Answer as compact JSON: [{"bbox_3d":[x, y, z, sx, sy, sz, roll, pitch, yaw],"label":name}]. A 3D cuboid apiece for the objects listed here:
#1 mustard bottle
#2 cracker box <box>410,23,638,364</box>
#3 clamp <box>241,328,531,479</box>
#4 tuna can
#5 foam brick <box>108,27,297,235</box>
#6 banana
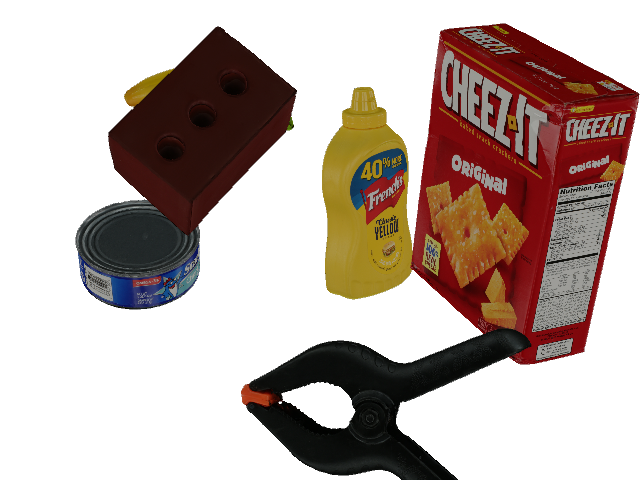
[{"bbox_3d":[0.043,-0.048,0.999,0.096,0.192,0.058,-20,25,-40],"label":"mustard bottle"},{"bbox_3d":[0.144,-0.037,0.815,0.072,0.214,0.164,-10,32,-24],"label":"cracker box"},{"bbox_3d":[0.038,0.112,0.625,0.172,0.120,0.039,-2,-8,19],"label":"clamp"},{"bbox_3d":[-0.127,0.010,0.750,0.086,0.034,0.086,2,38,-2],"label":"tuna can"},{"bbox_3d":[-0.057,-0.052,0.518,0.053,0.078,0.051,40,-16,4],"label":"foam brick"},{"bbox_3d":[-0.113,-0.162,1.148,0.198,0.037,0.069,9,46,18],"label":"banana"}]
